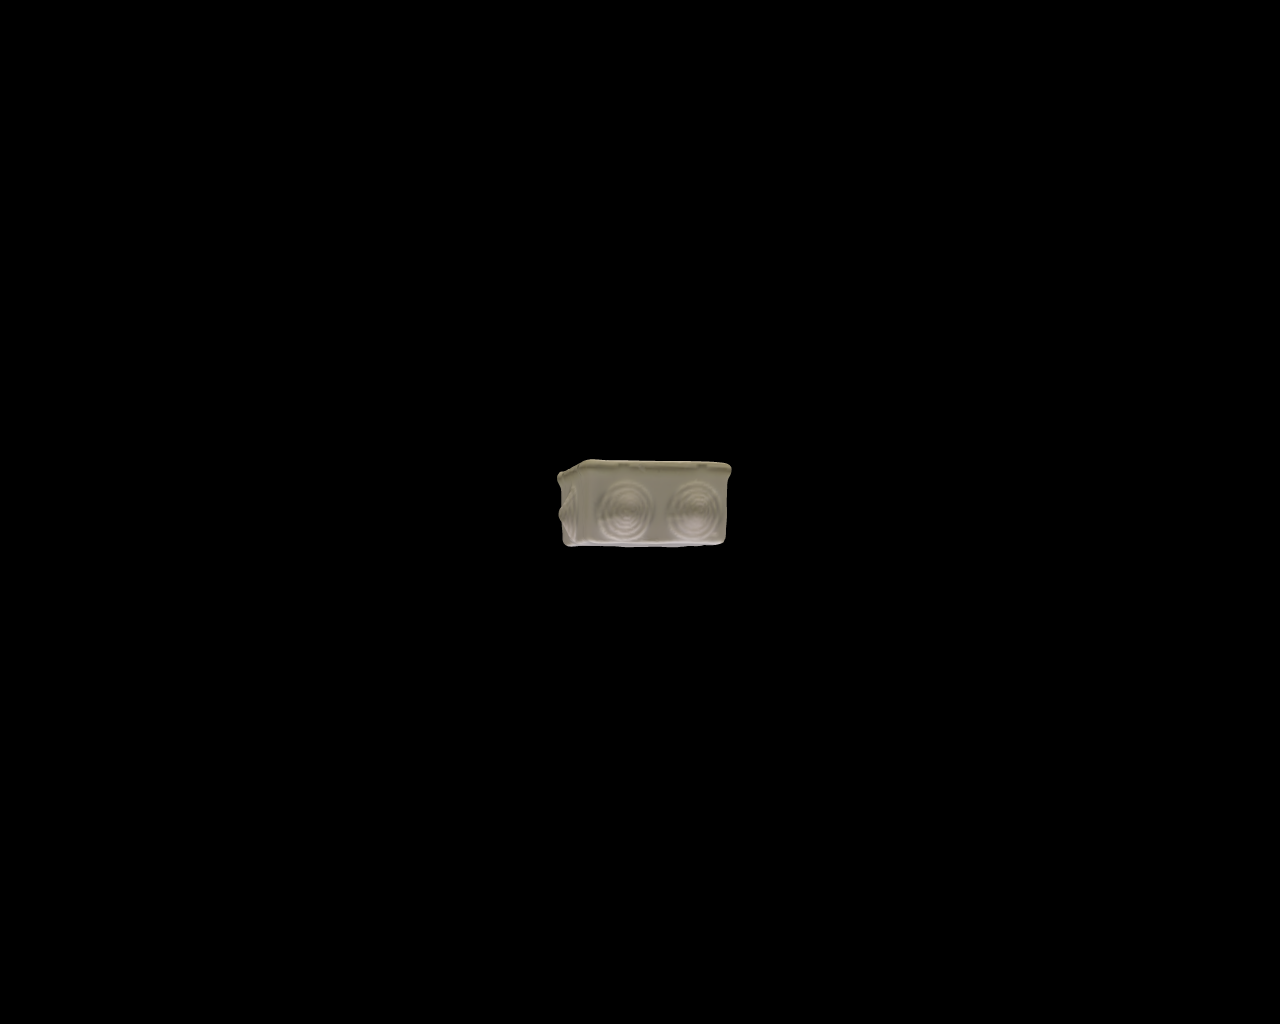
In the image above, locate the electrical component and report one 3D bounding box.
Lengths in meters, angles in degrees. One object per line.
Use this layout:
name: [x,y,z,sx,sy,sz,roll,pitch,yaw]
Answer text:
electrical component: [0.001,-0.003,0.650,0.100,0.048,0.099,1,-3,-15]
